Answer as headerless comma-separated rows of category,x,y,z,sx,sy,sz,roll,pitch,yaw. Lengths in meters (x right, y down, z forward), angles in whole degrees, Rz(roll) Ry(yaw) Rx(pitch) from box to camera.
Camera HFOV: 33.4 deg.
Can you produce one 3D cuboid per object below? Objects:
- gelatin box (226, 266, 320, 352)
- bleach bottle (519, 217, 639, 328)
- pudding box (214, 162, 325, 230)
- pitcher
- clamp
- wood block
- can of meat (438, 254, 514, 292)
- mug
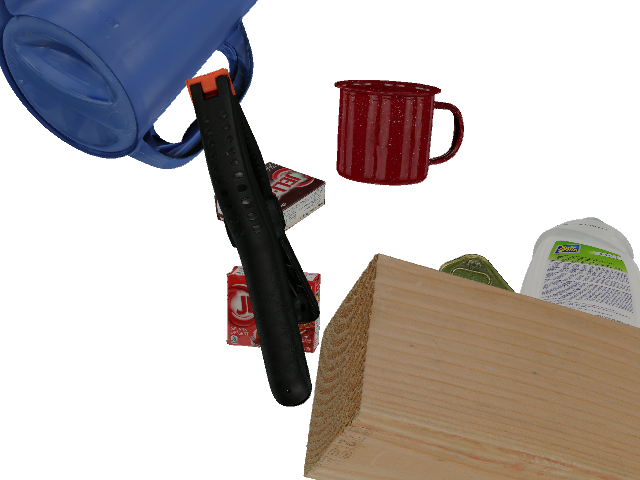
gelatin box,-0.046,0.066,1.027,0.089,0.073,0.030,5,16,11
bleach bottle,0.197,0.044,0.774,0.103,0.068,0.250,13,27,12
pudding box,-0.061,-0.050,1.319,0.090,0.039,0.113,20,40,31
pitcher,-0.125,-0.181,0.861,0.145,0.149,0.242,18,53,27
clamp,-0.041,-0.009,0.710,0.036,0.210,0.164,-17,7,5
wood block,0.106,0.091,0.550,0.206,0.090,0.090,16,-36,-11
can of meat,0.157,0.079,1.066,0.057,0.084,0.102,-21,52,-19
mug,0.068,-0.095,0.939,0.117,0.081,0.093,1,14,-9
